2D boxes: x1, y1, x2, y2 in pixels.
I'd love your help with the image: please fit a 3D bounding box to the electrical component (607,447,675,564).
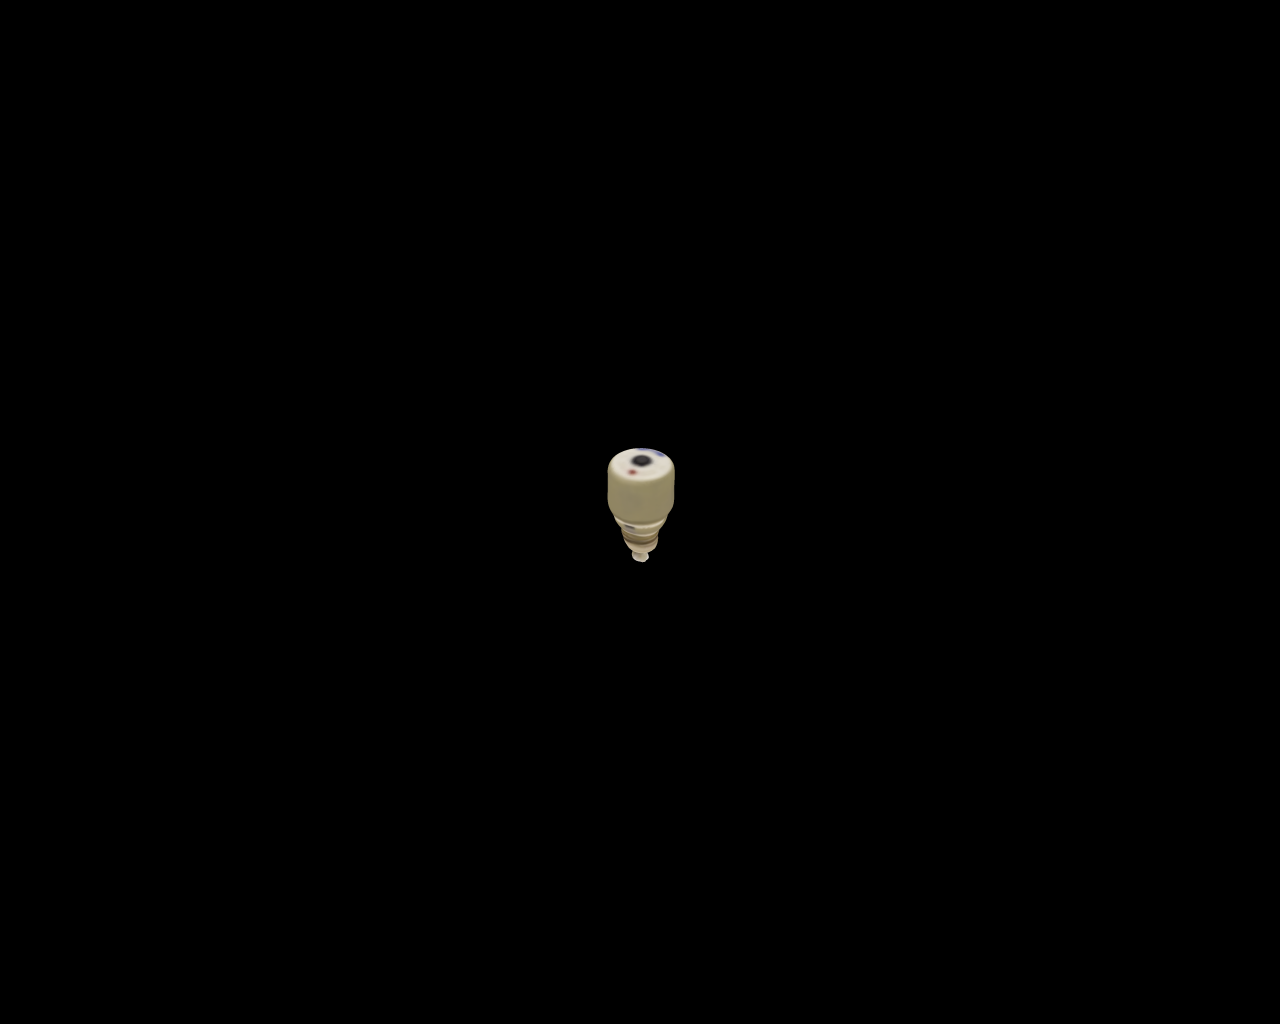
[{"bbox_3d":[0.001,-0.003,0.650,0.040,0.078,0.040,0,36,0],"label":"electrical component"}]
